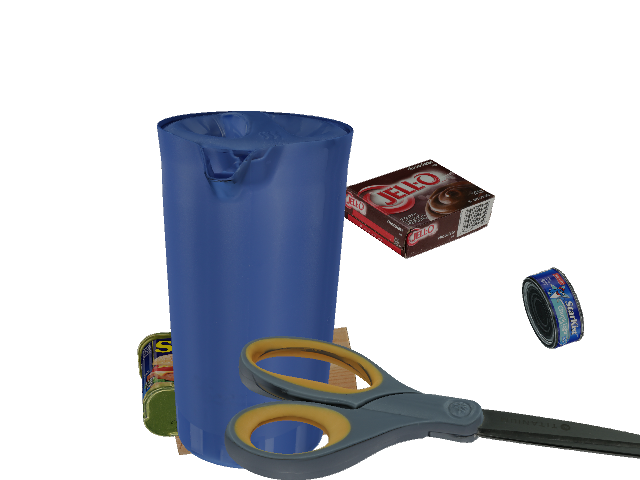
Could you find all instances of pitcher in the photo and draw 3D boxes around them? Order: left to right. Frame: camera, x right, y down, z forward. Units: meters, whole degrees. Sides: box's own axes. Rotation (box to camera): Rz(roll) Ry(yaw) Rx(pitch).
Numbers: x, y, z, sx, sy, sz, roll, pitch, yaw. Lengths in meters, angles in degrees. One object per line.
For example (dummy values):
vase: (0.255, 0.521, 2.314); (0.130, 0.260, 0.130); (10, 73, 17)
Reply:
pitcher: (-0.045, 0.029, 0.766); (0.149, 0.243, 0.145); (-9, 19, -33)

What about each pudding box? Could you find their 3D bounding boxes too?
pudding box: (0.092, -0.032, 1.002); (0.113, 0.039, 0.090); (-18, 39, -35)

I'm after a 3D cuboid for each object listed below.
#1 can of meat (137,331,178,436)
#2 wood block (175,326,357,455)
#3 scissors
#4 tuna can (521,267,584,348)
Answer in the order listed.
can of meat: (-0.106, 0.123, 0.925); (0.102, 0.057, 0.084); (-3, 27, -9)
wood block: (-0.064, 0.170, 1.209); (0.206, 0.091, 0.090); (-7, 23, -1)
scissors: (0.046, 0.087, 0.461); (0.202, 0.016, 0.096); (16, 35, 22)
tuna can: (0.255, 0.075, 1.178); (0.033, 0.086, 0.086); (-18, 3, -9)
